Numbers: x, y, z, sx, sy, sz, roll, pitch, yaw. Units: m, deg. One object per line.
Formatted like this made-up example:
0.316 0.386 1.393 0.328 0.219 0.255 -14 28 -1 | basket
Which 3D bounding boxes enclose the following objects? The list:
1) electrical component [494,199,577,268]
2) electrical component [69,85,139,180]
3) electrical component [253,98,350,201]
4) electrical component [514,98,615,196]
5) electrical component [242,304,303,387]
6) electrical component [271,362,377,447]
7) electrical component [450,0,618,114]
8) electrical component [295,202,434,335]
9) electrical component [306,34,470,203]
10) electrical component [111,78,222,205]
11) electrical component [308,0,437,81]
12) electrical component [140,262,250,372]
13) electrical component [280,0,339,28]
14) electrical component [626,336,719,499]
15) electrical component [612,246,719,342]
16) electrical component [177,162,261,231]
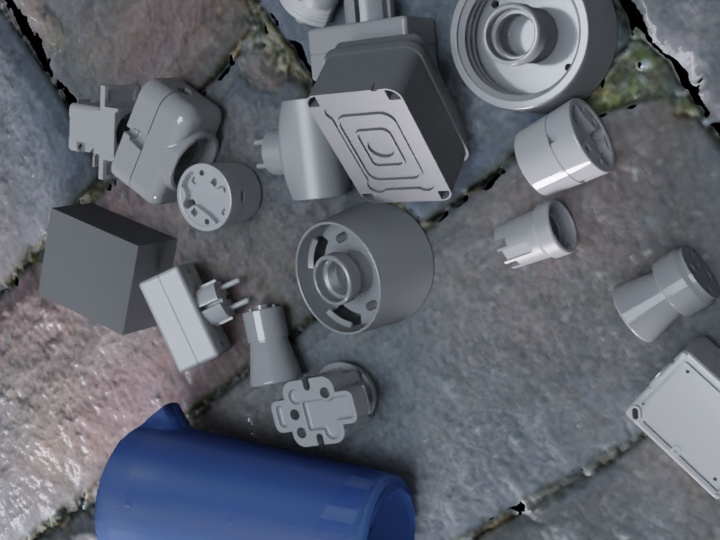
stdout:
0.124 -0.024 0.761 0.046 0.040 0.040 -22 88 36 | electrical component
-0.221 -0.123 0.943 0.064 0.042 0.081 13 105 29 | electrical component
-0.050 -0.094 0.846 0.079 0.044 0.077 -2 98 31 | electrical component
0.138 -0.082 0.733 0.047 0.055 0.055 -27 85 35 | electrical component
-0.075 0.061 0.894 0.044 0.044 0.065 -13 88 32 | electrical component
-0.022 0.106 0.860 0.078 0.057 0.058 -13 93 32 | electrical component
0.113 -0.159 0.729 0.108 0.060 0.108 6 102 29 | electrical component
0.000 0.000 0.838 0.099 0.064 0.099 17 115 39 | electrical component
0.023 -0.106 0.761 0.078 0.057 0.113 0 142 31 | electrical component
-0.159 -0.105 0.902 0.059 0.054 0.095 37 115 20 | electrical component
0.008 -0.181 0.794 0.083 0.047 0.075 -1 98 31 | electrical component
-0.131 0.032 0.915 0.076 0.047 0.083 -24 91 9 | electrical component
-0.033 -0.218 0.808 0.043 0.043 0.081 48 142 14 | electrical component
0.236 0.099 0.705 0.096 0.061 0.061 44 118 16 | electrical component
0.204 0.016 0.718 0.055 0.045 0.045 -37 80 30 | electrical component
-0.115 -0.062 0.888 0.055 0.047 0.055 6 103 29 | electrical component
